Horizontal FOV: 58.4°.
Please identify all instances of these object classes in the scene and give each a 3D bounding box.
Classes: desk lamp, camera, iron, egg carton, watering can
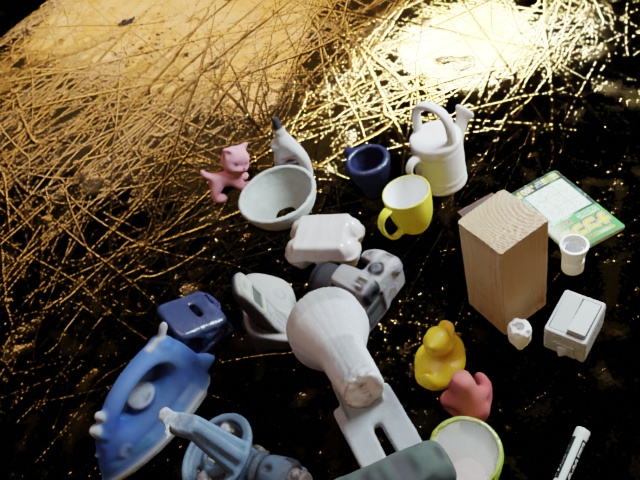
[{"bbox_3d":[0.049,0.196,0.812,0.118,0.214,0.202,-29,47,-6],"label":"desk lamp"},{"bbox_3d":[0.055,0.071,0.997,0.136,0.101,0.143,23,61,34],"label":"camera"},{"bbox_3d":[-0.293,0.261,0.929,0.118,0.142,0.259,16,58,31],"label":"iron"},{"bbox_3d":[0.010,0.004,1.095,0.150,0.070,0.107,-2,50,18],"label":"egg carton"},{"bbox_3d":[0.226,-0.191,1.101,0.100,0.194,0.173,11,55,28],"label":"watering can"}]

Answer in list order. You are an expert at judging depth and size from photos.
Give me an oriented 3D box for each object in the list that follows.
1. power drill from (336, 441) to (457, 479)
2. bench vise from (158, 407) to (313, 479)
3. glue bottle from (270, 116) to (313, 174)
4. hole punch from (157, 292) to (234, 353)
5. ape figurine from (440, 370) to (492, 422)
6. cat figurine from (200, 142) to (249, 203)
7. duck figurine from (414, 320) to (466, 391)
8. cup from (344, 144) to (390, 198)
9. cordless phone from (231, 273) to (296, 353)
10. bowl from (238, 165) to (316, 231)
[{"bbox_3d":[0.062,0.337,0.687,0.230,0.209,0.075,-30,47,-7],"label":"power drill"},{"bbox_3d":[-0.115,0.286,0.788,0.207,0.220,0.121,-8,48,13],"label":"bench vise"},{"bbox_3d":[-0.072,-0.194,1.227,0.078,0.173,0.037,-17,47,5],"label":"glue bottle"},{"bbox_3d":[-0.227,0.143,1.044,0.101,0.091,0.108,-40,49,-16],"label":"hole punch"},{"bbox_3d":[0.209,0.218,0.819,0.077,0.092,0.076,-14,47,8],"label":"ape figurine"},{"bbox_3d":[-0.206,-0.162,1.285,0.128,0.118,0.067,-26,46,-3],"label":"cat figurine"},{"bbox_3d":[0.180,0.171,0.875,0.077,0.086,0.105,16,58,31],"label":"duck figurine"},{"bbox_3d":[0.096,-0.138,1.171,0.092,0.095,0.117,-40,49,-16],"label":"cup"},{"bbox_3d":[-0.102,0.094,0.976,0.094,0.185,0.147,-21,46,2],"label":"cordless phone"},{"bbox_3d":[-0.080,-0.075,1.193,0.167,0.075,0.167,-10,48,12],"label":"bowl"}]
